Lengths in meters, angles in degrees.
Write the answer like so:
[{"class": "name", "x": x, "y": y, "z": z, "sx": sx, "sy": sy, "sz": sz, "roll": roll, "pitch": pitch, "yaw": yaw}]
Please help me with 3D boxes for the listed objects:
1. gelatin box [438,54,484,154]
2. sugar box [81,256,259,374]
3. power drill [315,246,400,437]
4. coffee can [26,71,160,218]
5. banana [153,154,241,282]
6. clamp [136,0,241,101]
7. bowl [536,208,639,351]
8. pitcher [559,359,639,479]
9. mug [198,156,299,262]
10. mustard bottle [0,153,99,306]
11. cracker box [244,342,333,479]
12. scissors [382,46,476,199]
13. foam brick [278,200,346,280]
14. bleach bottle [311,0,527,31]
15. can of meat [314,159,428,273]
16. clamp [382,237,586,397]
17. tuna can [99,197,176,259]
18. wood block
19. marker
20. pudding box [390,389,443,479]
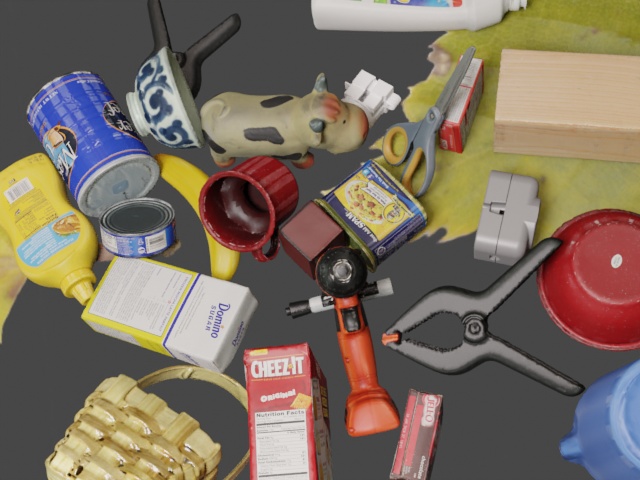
[{"class": "gelatin box", "x": 0.159, "y": -0.153, "z": 1.207, "sx": 0.030, "sy": 0.073, "sz": 0.089, "roll": 17, "pitch": 74, "yaw": 15}, {"class": "sugar box", "x": -0.164, "y": 0.077, "z": 1.172, "sx": 0.176, "sy": 0.048, "sz": 0.093, "roll": 17, "pitch": 67, "yaw": 23}, {"class": "power drill", "x": 0.037, "y": 0.098, "z": 1.076, "sx": 0.057, "sy": 0.184, "sz": 0.187, "roll": -11, "pitch": 88, "yaw": 2}, {"class": "coffee can", "x": -0.264, "y": -0.112, "z": 1.244, "sx": 0.103, "sy": 0.103, "sz": 0.140, "roll": -33, "pitch": 68, "yaw": -4}, {"class": "banana", "x": -0.135, "y": -0.028, "z": 1.228, "sx": 0.069, "sy": 0.037, "sz": 0.198, "roll": -23, "pitch": 68, "yaw": 0}, {"class": "clamp", "x": -0.184, "y": -0.224, "z": 1.305, "sx": 0.120, "sy": 0.039, "sz": 0.171, "roll": 24, "pitch": 76, "yaw": 15}, {"class": "bowl", "x": 0.311, "y": 0.033, "z": 1.125, "sx": 0.162, "sy": 0.055, "sz": 0.162, "roll": -3, "pitch": 69, "yaw": 8}, {"class": "pitcher", "x": 0.317, "y": 0.166, "z": 0.974, "sx": 0.145, "sy": 0.242, "sz": 0.149, "roll": 31, "pitch": 83, "yaw": 14}, {"class": "mug", "x": -0.071, "y": -0.033, "z": 1.179, "sx": 0.093, "sy": 0.081, "sz": 0.117, "roll": -12, "pitch": 106, "yaw": 29}, {"class": "mustard bottle", "x": -0.311, "y": -0.003, "z": 1.235, "sx": 0.096, "sy": 0.058, "sz": 0.192, "roll": -34, "pitch": 68, "yaw": -4}, {"class": "cracker box", "x": -0.028, "y": 0.226, "z": 1.050, "sx": 0.072, "sy": 0.164, "sz": 0.213, "roll": -6, "pitch": 70, "yaw": 5}, {"class": "scissors", "x": 0.113, "y": -0.139, "z": 1.168, "sx": 0.016, "sy": 0.202, "sz": 0.096, "roll": -10, "pitch": 39, "yaw": -33}, {"class": "foam brick", "x": -0.008, "y": 0.001, "z": 1.174, "sx": 0.053, "sy": 0.078, "sz": 0.051, "roll": -44, "pitch": 75, "yaw": -9}, {"class": "bleach bottle", "x": 0.119, "y": -0.299, "z": 1.273, "sx": 0.251, "sy": 0.068, "sz": 0.102, "roll": 2, "pitch": 71, "yaw": 7}, {"class": "can of meat", "x": 0.058, "y": -0.029, "z": 1.187, "sx": 0.084, "sy": 0.057, "sz": 0.102, "roll": -39, "pitch": 70, "yaw": -9}, {"class": "clamp", "x": 0.172, "y": 0.101, "z": 1.121, "sx": 0.210, "sy": 0.036, "sz": 0.164, "roll": -16, "pitch": 83, "yaw": 15}, {"class": "tuna can", "x": -0.206, "y": -0.014, "z": 1.212, "sx": 0.086, "sy": 0.034, "sz": 0.086, "roll": -1, "pitch": 31, "yaw": 0}, {"class": "wood block", "x": 0.298, "y": -0.145, "z": 1.173, "sx": 0.206, "sy": 0.090, "sz": 0.091, "roll": 5, "pitch": 71, "yaw": 10}, {"class": "marker", "x": 0.021, "y": 0.065, "z": 1.178, "sx": 0.121, "sy": 0.020, "sz": 0.020, "roll": -14, "pitch": 69, "yaw": 4}, {"class": "pudding box", "x": 0.098, "y": 0.204, "z": 1.064, "sx": 0.039, "sy": 0.113, "sz": 0.090, "roll": 13, "pitch": 73, "yaw": 9}]
